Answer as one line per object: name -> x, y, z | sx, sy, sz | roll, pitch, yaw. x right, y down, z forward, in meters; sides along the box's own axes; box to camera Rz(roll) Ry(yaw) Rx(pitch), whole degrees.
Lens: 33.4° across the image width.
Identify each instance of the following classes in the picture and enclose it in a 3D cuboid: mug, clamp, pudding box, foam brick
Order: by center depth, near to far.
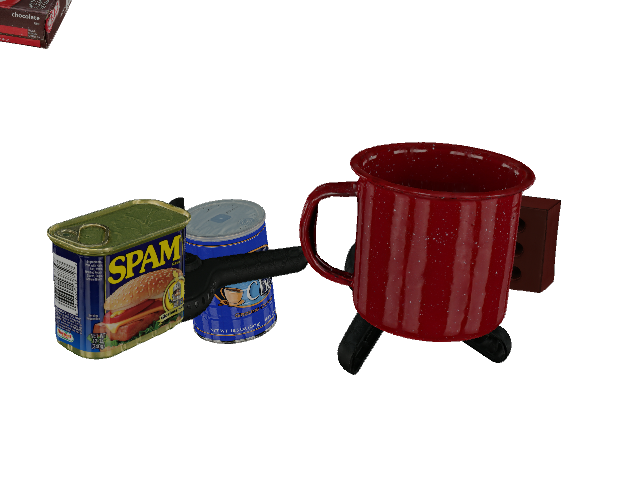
mug -> 0.047, 0.000, 0.551 | 0.117, 0.081, 0.093 | 3, 20, 0
clamp -> 0.072, 0.039, 0.786 | 0.120, 0.039, 0.171 | 6, 36, -4
pudding box -> -0.254, -0.203, 0.874 | 0.090, 0.039, 0.113 | 9, 36, -4
foam brick -> 0.180, 0.002, 0.951 | 0.053, 0.078, 0.051 | 8, 16, 24
clamp -> -0.134, 0.025, 1.008 | 0.165, 0.036, 0.209 | 25, 37, 29

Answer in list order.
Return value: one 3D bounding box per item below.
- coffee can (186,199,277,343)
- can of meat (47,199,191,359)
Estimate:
coffee can -> -0.109, 0.035, 1.255 | 0.103, 0.140, 0.103 | -4, 26, 2
can of meat -> -0.140, 0.026, 0.749 | 0.058, 0.084, 0.101 | 19, 26, 33
